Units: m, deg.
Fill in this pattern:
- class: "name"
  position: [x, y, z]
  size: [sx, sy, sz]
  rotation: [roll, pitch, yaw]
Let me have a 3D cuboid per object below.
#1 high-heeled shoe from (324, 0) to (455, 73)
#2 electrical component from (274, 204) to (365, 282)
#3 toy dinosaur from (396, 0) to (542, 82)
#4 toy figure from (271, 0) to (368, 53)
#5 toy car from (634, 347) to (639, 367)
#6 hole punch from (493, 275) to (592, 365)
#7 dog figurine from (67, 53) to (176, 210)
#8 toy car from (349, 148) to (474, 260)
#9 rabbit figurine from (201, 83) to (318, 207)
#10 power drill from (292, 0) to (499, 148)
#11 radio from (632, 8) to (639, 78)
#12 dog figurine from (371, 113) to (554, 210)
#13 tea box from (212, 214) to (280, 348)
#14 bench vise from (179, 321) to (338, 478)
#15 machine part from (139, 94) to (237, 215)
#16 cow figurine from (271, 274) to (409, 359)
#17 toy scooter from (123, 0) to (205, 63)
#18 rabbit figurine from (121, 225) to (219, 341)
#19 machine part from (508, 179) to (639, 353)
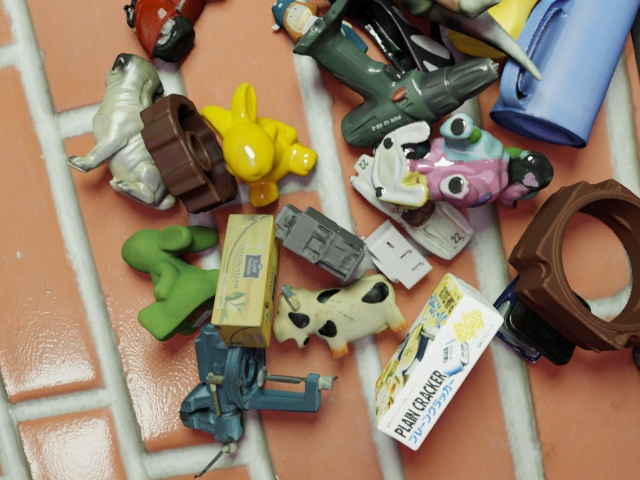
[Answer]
- class: "high-heeled shoe"
  position: [0.075, -0.280, 0.737]
  size: [0.249, 0.086, 0.145]
  rotation: [11, 79, -15]
- class: "electrical component"
  position: [-0.002, -0.002, 0.779]
  size: [0.134, 0.115, 0.058]
  rotation: [32, 97, -2]
- class: "toy dinosaur"
  position: [0.122, -0.359, 0.642]
  size: [0.131, 0.192, 0.404]
  rotation: [-27, 103, -27]
- class: "toy figure"
  position: [-0.004, -0.300, 0.770]
  size: [0.154, 0.058, 0.064]
  rotation: [33, 69, 1]
- class: "toy car"
  position: [0.531, 0.208, 0.771]
  size: [0.109, 0.103, 0.161]
  rotation: [-8, 95, 7]
- class: "hole punch"
  position: [0.318, 0.114, 0.793]
  size: [0.142, 0.092, 0.116]
  rotation: [38, 71, 2]
- class: "dog figurine"
  position: [-0.260, -0.159, 0.797]
  size: [0.172, 0.121, 0.190]
  rotation: [34, 79, -35]
- class: "toy car"
  position: [0.134, -0.053, 0.791]
  size: [0.202, 0.056, 0.073]
  rotation: [40, 99, -2]
- class: "rabbit figurine"
  position: [-0.085, -0.131, 0.741]
  size: [0.122, 0.173, 0.162]
  rotation: [-26, 99, 11]
- class: "power drill"
  position: [0.082, -0.226, 0.697]
  size: [0.207, 0.086, 0.232]
  rotation: [36, 143, -23]
- class: "radio"
  position: [0.510, -0.254, 0.724]
  size: [0.131, 0.073, 0.229]
  rotation: [-13, 96, 6]
- class: "dog figurine"
  position: [0.200, -0.090, 0.731]
  size: [0.192, 0.219, 0.108]
  rotation: [-3, 85, 43]
- class: "tea box"
  position: [-0.101, 0.058, 0.765]
  size: [0.068, 0.098, 0.169]
  rotation: [1, 63, 4]
- class: "bench vise"
  position: [-0.097, 0.231, 0.815]
  size: [0.241, 0.129, 0.223]
  rotation: [0, 93, 14]
- class: "machine part"
  position: [-0.182, -0.118, 0.753]
  size: [0.056, 0.179, 0.179]
  rotation: [-24, 95, 9]
- class: "cow figurine"
  position: [0.019, 0.107, 0.806]
  size: [0.195, 0.085, 0.127]
  rotation: [-21, 90, 3]
- class: "toy scooter"
  position: [-0.220, -0.357, 0.770]
  size: [0.135, 0.075, 0.184]
  rotation: [37, 96, -1]
- class: "rabbit figurine"
  position: [-0.229, 0.043, 0.806]
  size: [0.170, 0.121, 0.159]
  rotation: [45, 106, 13]
- class: "machine part"
  position: [0.381, 0.034, 0.732]
  size: [0.201, 0.087, 0.201]
  rotation: [39, 75, 0]
